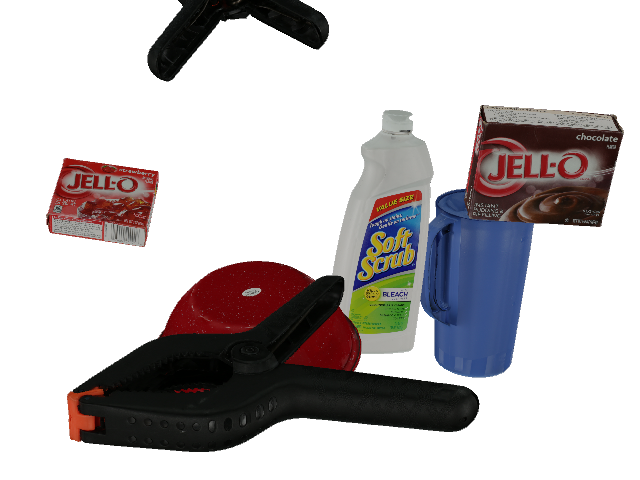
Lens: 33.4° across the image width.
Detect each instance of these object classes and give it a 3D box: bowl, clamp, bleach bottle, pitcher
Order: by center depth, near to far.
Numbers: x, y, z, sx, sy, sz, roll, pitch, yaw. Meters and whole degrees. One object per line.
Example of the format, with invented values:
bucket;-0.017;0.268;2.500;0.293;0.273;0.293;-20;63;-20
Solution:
clamp;-0.039;0.071;0.602;0.209;0.036;0.165;-7;25;-19
clamp;-0.054;-0.173;0.749;0.120;0.171;0.039;-2;-44;2
bowl;-0.050;0.062;0.805;0.162;0.055;0.162;-2;30;1
bleach bottle;0.060;-0.009;1.105;0.102;0.251;0.068;1;18;-11
pitcher;0.206;0.060;1.442;0.149;0.243;0.145;4;21;6

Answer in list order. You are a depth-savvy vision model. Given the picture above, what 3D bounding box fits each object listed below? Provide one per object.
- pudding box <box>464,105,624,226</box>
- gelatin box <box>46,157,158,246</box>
pudding box;0.179;-0.060;0.867;0.113;0.090;0.039;2;35;-2
gelatin box;-0.196;-0.036;0.968;0.089;0.073;0.030;9;-43;-5
